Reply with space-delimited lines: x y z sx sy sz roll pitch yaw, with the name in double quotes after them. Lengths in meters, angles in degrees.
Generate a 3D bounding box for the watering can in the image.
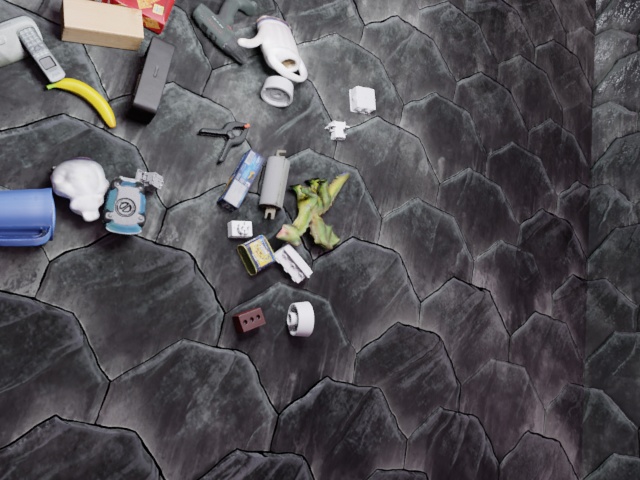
-0.159 -0.646 1.696 0.346 0.103 0.228 15 52 -53 "watering can"

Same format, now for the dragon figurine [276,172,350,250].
0.005 -0.087 1.731 0.414 0.122 0.241 -21 101 -46 "dragon figurine"

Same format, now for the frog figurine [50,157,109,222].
-0.623 -0.130 1.345 0.137 0.121 0.161 1 67 -51 "frog figurine"
